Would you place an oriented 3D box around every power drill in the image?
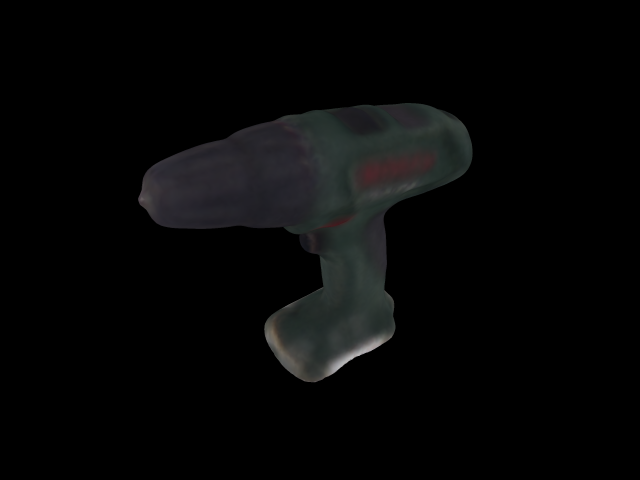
[{"bbox_3d":[0.004,0.001,0.400,0.230,0.208,0.075,-26,49,-25],"label":"power drill"}]
